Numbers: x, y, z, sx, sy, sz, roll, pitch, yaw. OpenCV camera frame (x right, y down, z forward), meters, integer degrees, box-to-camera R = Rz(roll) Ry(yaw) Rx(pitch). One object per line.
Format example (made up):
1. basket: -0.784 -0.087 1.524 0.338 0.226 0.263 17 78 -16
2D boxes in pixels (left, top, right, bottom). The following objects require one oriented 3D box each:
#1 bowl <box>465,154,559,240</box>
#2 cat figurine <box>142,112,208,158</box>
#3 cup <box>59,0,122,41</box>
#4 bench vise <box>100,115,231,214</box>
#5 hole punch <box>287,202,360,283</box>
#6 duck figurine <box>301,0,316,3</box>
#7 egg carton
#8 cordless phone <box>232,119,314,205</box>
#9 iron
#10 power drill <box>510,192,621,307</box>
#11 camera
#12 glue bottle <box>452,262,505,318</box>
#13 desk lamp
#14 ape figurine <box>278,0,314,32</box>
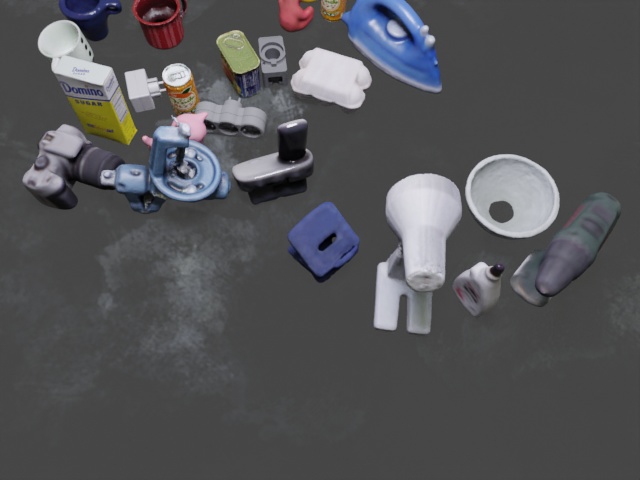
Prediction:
1. bowl: 0.339 -0.067 1.039 0.167 0.075 0.167 1 67 -2
2. cat figurine: -0.259 -0.186 1.043 0.128 0.118 0.067 -13 68 -7
3. cup: -0.452 -0.453 1.160 0.118 0.095 0.091 -1 67 -2
4. bench vise: -0.263 -0.113 0.957 0.207 0.220 0.121 -22 70 -11
5. hole punch: 0.009 0.004 0.988 0.109 0.091 0.101 -41 74 -17
6. duck figurine: -0.018 -0.572 1.231 0.077 0.086 0.105 37 71 13
7. egg carton: 0.023 -0.315 1.134 0.150 0.069 0.107 18 68 5
8. cordless phone: -0.083 -0.149 0.998 0.148 0.185 0.094 -20 69 -10
9. iron: 0.163 -0.418 1.143 0.119 0.141 0.258 -40 74 -16
10. power drill: 0.389 0.032 0.927 0.075 0.208 0.230 38 71 13
11. camera: -0.432 -0.128 1.022 0.136 0.101 0.143 18 68 6
12. glue bottle: 0.264 0.070 0.926 0.037 0.173 0.078 -33 72 -14
13. desk lamp: 0.156 0.028 0.917 0.118 0.213 0.203 6 67 1
14. ape figurine: -0.055 -0.487 1.190 0.077 0.092 0.076 39 71 14
